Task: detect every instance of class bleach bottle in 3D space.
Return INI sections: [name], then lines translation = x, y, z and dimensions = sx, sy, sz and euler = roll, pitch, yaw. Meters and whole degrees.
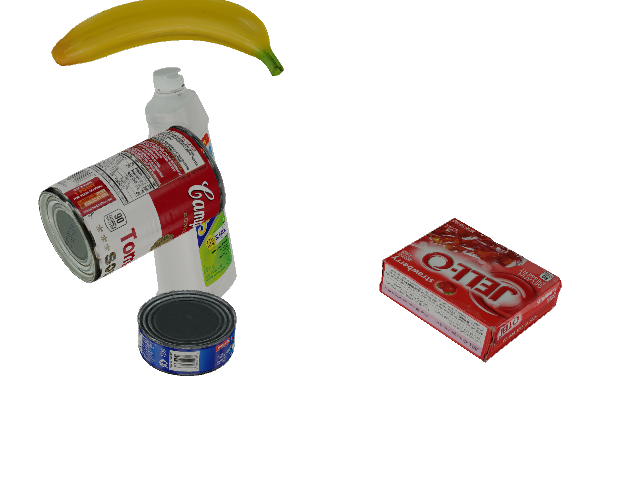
[bleach bottle]
translation = -0.147, -0.056, 1.131
dimensions = 0.068, 0.251, 0.102
euler = 5, 27, 23

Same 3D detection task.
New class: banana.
[banana]
translation = -0.130, -0.180, 0.922
dimensions = 0.197, 0.069, 0.037
euler = 1, -33, -2

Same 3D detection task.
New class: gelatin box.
[gelatin box]
translation = 0.094, 0.028, 0.672
dimensions = 0.089, 0.030, 0.073
euler = 33, 45, 32

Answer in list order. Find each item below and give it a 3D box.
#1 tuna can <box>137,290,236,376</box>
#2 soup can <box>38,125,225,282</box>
[tuna can]
translation = -0.117, 0.080, 0.933
dimensions = 0.086, 0.034, 0.086
euler = 4, 31, -3
[soup can]
translation = -0.122, -0.025, 0.696
dimensions = 0.102, 0.068, 0.069
euler = -31, 17, -30
